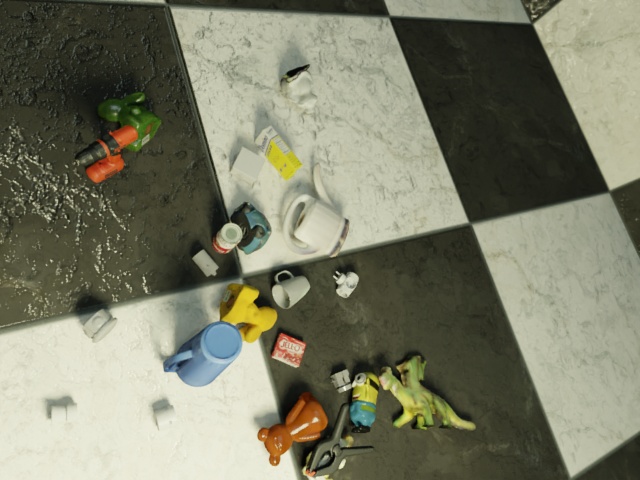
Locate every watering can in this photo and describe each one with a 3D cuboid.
[{"bbox_3d":[0.005,-0.087,1.730,0.223,0.355,0.102,32,-31,-14],"label":"watering can"}]

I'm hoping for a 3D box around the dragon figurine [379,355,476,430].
[{"bbox_3d":[0.343,0.494,1.682,0.408,0.248,0.120,16,-34,-33],"label":"dragon figurine"}]

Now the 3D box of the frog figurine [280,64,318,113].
[{"bbox_3d":[-0.069,-0.547,1.897,0.122,0.156,0.140,1,42,31],"label":"frog figurine"}]
